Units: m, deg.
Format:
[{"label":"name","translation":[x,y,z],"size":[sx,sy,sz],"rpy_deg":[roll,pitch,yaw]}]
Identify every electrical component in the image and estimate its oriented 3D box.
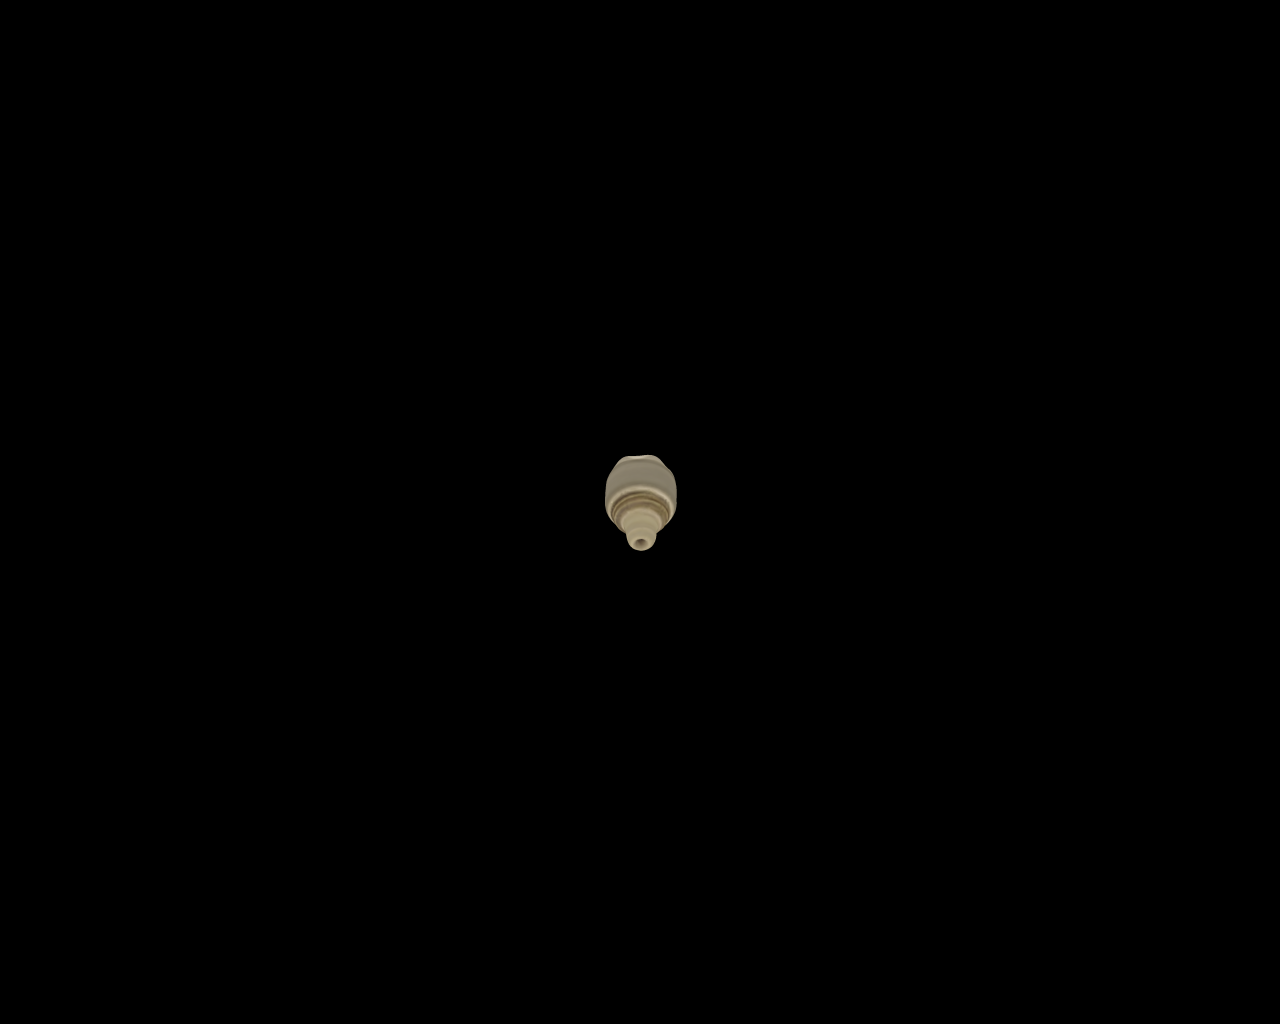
[{"label":"electrical component","translation":[0.001,-0.003,0.650],"size":[0.043,0.062,0.043],"rpy_deg":[0,-44,0]}]
